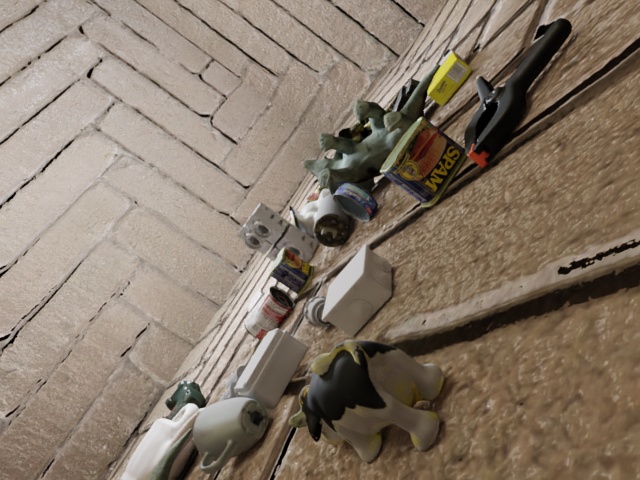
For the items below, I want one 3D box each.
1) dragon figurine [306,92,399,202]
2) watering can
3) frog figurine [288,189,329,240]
[{"bbox_3d":[0.103,-0.249,1.496,0.417,0.122,0.238,-48,-4,-28],"label":"dragon figurine"},{"bbox_3d":[-0.309,0.429,1.027,0.229,0.103,0.342,-61,10,-30],"label":"watering can"},{"bbox_3d":[0.004,-0.070,1.383,0.159,0.123,0.137,-19,0,-1],"label":"frog figurine"}]
